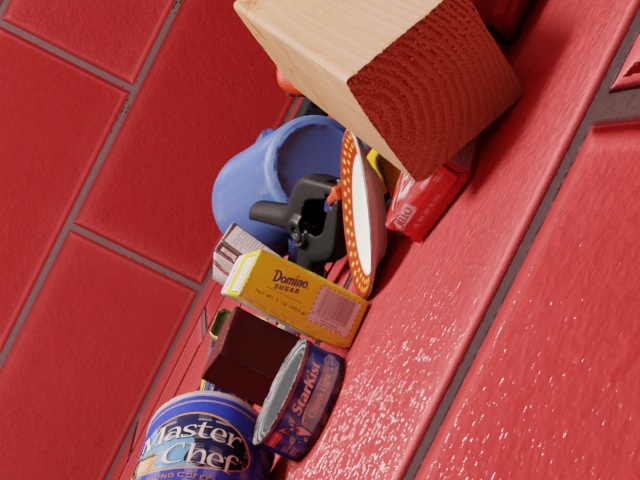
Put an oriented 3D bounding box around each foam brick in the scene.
[{"bbox_3d":[-0.054,0.104,0.918,0.051,0.078,0.053,-52,13,49],"label":"foam brick"}]

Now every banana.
[{"bbox_3d":[0.055,-0.053,0.859,0.070,0.037,0.198,-63,8,6],"label":"banana"}]

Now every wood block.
[{"bbox_3d":[0.031,-0.130,0.716,0.091,0.090,0.206,-41,33,-2],"label":"wood block"}]

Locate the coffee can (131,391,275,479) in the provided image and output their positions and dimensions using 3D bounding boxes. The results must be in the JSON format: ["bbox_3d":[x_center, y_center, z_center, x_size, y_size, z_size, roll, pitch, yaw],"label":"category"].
[{"bbox_3d":[-0.091,0.191,0.778,0.103,0.102,0.140,-60,8,24],"label":"coffee can"}]

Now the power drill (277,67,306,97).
[{"bbox_3d":[0.023,-0.201,1.029,0.187,0.057,0.184,-6,-87,-63],"label":"power drill"}]

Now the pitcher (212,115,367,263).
[{"bbox_3d":[-0.030,-0.046,1.136,0.145,0.149,0.243,-44,6,-15],"label":"pitcher"}]

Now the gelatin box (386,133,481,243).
[{"bbox_3d":[0.079,-0.053,0.726,0.073,0.030,0.089,-56,10,45],"label":"gelatin box"}]

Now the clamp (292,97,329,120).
[{"bbox_3d":[0.001,-0.167,1.181,0.210,0.036,0.165,-83,15,-66],"label":"clamp"}]

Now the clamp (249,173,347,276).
[{"bbox_3d":[-0.006,0.001,0.950,0.039,0.120,0.172,-25,-3,-28],"label":"clamp"}]

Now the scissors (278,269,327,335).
[{"bbox_3d":[-0.010,0.051,1.028,0.202,0.016,0.096,-59,7,37],"label":"scissors"}]

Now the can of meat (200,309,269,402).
[{"bbox_3d":[-0.092,0.129,1.123,0.102,0.057,0.084,-84,8,-76],"label":"can of meat"}]

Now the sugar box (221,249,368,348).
[{"bbox_3d":[-0.025,0.046,0.860,0.048,0.093,0.176,-63,8,-4],"label":"sugar box"}]

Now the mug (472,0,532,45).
[{"bbox_3d":[0.102,-0.191,0.748,0.093,0.117,0.081,21,-90,-60],"label":"mug"}]

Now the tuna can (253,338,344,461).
[{"bbox_3d":[-0.015,0.117,0.779,0.086,0.033,0.086,-62,8,14],"label":"tuna can"}]

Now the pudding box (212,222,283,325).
[{"bbox_3d":[-0.066,0.037,1.100,0.039,0.090,0.113,-54,-6,-17],"label":"pudding box"}]
